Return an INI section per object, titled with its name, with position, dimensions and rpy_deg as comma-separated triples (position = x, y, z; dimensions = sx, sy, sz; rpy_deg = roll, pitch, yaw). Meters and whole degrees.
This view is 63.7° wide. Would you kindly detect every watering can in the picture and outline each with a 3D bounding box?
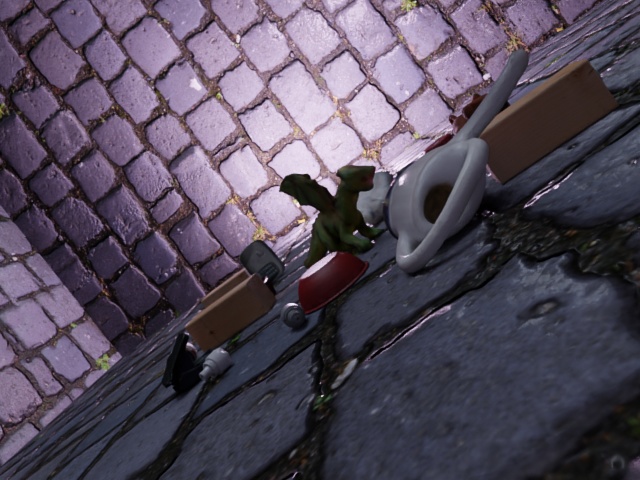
[watering can]
position = 0.197, -0.107, 0.781
dimensions = 0.350, 0.104, 0.224
rpy_deg = -62, 8, -7

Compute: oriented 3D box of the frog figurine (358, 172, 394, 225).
[frog figurine]
position = 0.137, -0.108, 1.355
dimensions = 0.161, 0.121, 0.137
rpy_deg = -27, 18, -35

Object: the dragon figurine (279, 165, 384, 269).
[dragon figurine]
position = 0.004, -0.060, 1.190
dimensions = 0.405, 0.241, 0.124
rpy_deg = -28, 15, 49
